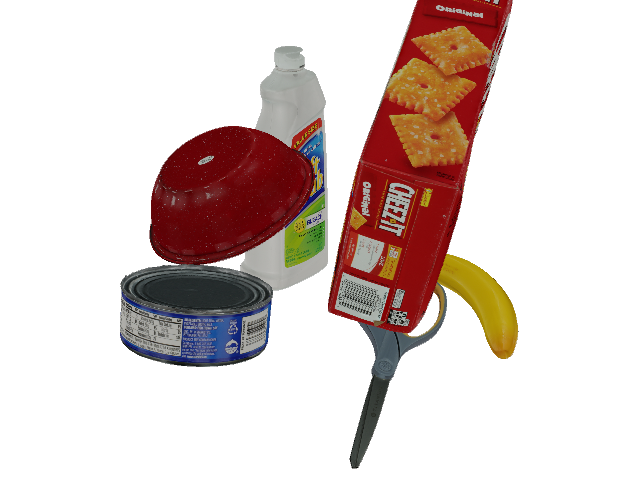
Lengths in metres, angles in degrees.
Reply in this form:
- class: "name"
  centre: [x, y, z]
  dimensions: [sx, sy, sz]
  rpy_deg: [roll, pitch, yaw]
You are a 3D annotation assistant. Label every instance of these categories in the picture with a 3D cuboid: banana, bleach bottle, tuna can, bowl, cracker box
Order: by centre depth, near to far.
- class: "tuna can"
  centre: [-0.071, 0.042, 0.605]
  dimensions: [0.086, 0.034, 0.086]
  rpy_deg: [5, 14, -1]
- class: "cracker box"
  centre: [0.074, -0.065, 0.761]
  dimensions: [0.072, 0.213, 0.164]
  rpy_deg: [17, -39, 6]
- class: "bowl"
  centre: [-0.089, -0.052, 0.938]
  dimensions: [0.162, 0.055, 0.162]
  rpy_deg: [-17, 36, 13]
- class: "banana"
  centre: [0.155, 0.059, 1.119]
  dimensions: [0.069, 0.037, 0.198]
  rpy_deg: [-35, 39, -13]
- class: "bleach bottle"
  centre: [-0.038, -0.079, 1.138]
  dimensions: [0.068, 0.251, 0.102]
  rpy_deg: [21, 32, 38]

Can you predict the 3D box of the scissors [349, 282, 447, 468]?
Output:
- class: "scissors"
  centre: [0.041, 0.096, 0.917]
  dimensions: [0.096, 0.201, 0.016]
  rpy_deg: [31, -37, 13]
